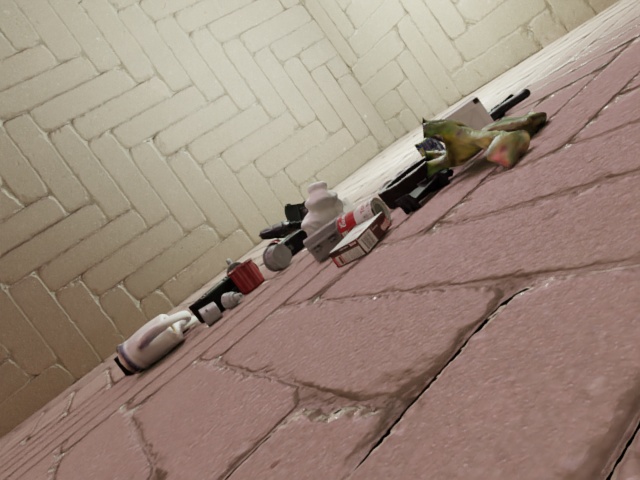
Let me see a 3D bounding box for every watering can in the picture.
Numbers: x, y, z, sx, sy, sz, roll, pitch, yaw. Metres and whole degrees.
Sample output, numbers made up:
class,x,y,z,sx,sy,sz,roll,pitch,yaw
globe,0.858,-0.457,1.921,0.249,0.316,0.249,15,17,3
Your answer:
class,x,y,z,sx,sy,sz,roll,pitch,yaw
watering can,-0.471,0.291,1.529,0.225,0.104,0.344,-38,-7,-8

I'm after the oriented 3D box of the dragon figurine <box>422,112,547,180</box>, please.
class,x,y,z,sx,sy,sz,roll,pitch,yaw
dragon figurine,0.323,-0.209,1.027,0.242,0.120,0.417,-7,21,16

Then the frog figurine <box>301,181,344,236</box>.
class,x,y,z,sx,sy,sz,roll,pitch,yaw
frog figurine,0.004,-0.069,1.364,0.139,0.159,0.122,-37,4,-17
